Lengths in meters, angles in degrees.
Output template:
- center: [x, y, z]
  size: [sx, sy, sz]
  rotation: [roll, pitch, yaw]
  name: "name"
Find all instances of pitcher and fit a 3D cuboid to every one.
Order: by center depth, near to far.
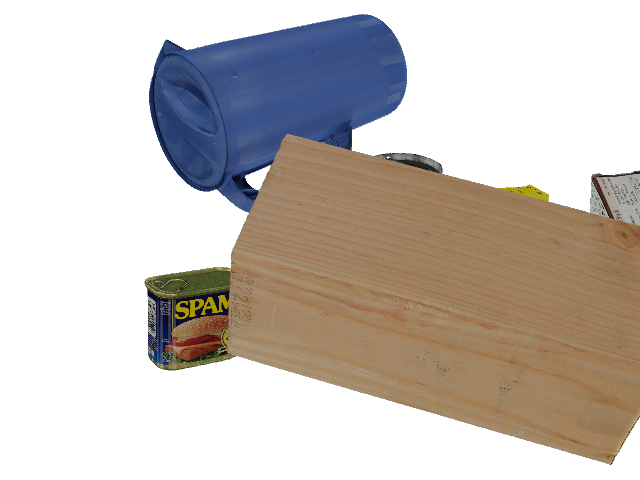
- center: [-0.030, -0.135, 1.042]
  size: [0.242, 0.149, 0.145]
  rotation: [-22, 32, -32]
  name: "pitcher"

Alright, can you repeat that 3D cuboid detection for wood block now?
- center: [0.064, 0.029, 0.551]
  size: [0.206, 0.090, 0.090]
  rotation: [15, -41, 7]
  name: "wood block"

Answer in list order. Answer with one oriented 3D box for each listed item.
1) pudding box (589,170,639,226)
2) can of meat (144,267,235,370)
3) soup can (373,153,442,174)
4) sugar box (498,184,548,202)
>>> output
- center: [0.201, 0.018, 0.692]
  size: [0.039, 0.090, 0.113]
  rotation: [-2, 28, 2]
  name: "pudding box"
- center: [-0.127, 0.079, 1.089]
  size: [0.101, 0.084, 0.058]
  rotation: [-8, 20, -31]
  name: "can of meat"
- center: [0.065, -0.014, 0.887]
  size: [0.068, 0.102, 0.068]
  rotation: [0, 25, 0]
  name: "soup can"
- center: [0.180, -0.012, 1.253]
  size: [0.176, 0.093, 0.048]
  rotation: [-6, 21, -26]
  name: "sugar box"
